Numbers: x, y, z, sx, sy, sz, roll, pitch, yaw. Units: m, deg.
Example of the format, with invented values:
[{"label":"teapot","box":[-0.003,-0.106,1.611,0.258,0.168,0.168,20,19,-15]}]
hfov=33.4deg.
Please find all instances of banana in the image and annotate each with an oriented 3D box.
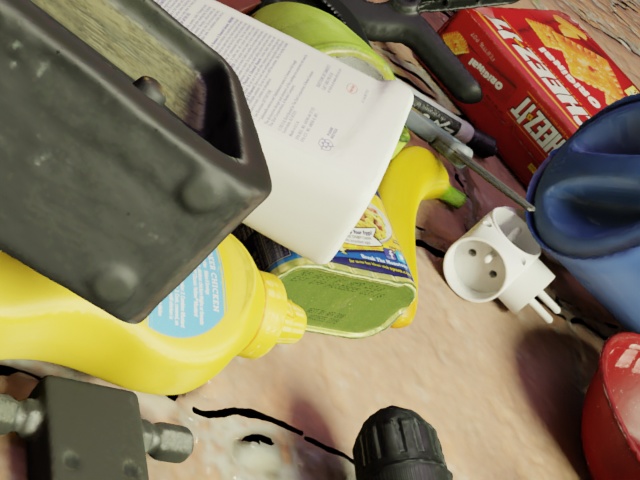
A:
[{"label":"banana","box":[0.054,-0.016,0.670,0.069,0.037,0.197,40,31,-2]}]

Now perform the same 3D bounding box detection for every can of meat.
[{"label":"can of meat","box":[-0.004,0.001,0.566,0.101,0.058,0.084,13,44,-39]}]

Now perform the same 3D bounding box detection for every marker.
[{"label":"marker","box":[0.091,-0.096,0.826,0.121,0.020,0.020,27,34,-24]}]

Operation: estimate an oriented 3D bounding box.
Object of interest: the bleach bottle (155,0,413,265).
[{"label":"bleach bottle","box":[-0.085,-0.088,0.496,0.251,0.068,0.102,29,42,-4]}]

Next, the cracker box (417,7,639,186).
[{"label":"cracker box","box":[0.206,-0.131,0.950,0.164,0.072,0.213,52,33,16]}]

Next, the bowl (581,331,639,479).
[{"label":"bowl","box":[0.211,0.136,0.647,0.162,0.055,0.162,29,34,-22]}]

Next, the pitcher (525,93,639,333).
[{"label":"pitcher","box":[0.259,0.028,0.720,0.242,0.145,0.149,43,51,-32]}]

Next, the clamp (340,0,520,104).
[{"label":"clamp","box":[0.079,-0.191,0.853,0.171,0.039,0.120,32,63,7]}]

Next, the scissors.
[{"label":"scissors","box":[0.100,-0.057,0.733,0.096,0.016,0.202,24,15,-47]}]

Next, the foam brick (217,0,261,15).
[{"label":"foam brick","box":[-0.084,-0.141,0.636,0.053,0.051,0.078,57,39,-4]}]

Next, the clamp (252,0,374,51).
[{"label":"clamp","box":[-0.025,-0.187,0.789,0.210,0.036,0.164,47,31,13]}]

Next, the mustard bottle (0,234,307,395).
[{"label":"mustard bottle","box":[-0.085,0.017,0.451,0.191,0.058,0.096,18,40,-35]}]

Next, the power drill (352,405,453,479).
[{"label":"power drill","box":[0.104,0.162,0.461,0.187,0.057,0.184,9,50,-23]}]
